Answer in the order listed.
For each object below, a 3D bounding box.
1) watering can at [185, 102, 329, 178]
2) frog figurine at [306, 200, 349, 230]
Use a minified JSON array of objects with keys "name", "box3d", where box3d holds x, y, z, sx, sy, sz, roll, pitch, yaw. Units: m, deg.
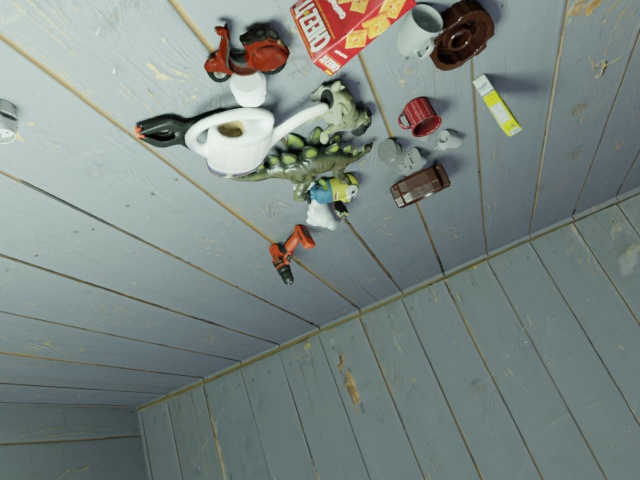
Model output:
[{"name":"watering can","box3d":[-0.157,-0.251,1.270,0.349,0.105,0.220,-12,-21,-20]},{"name":"frog figurine","box3d":[0.005,-0.090,1.784,0.158,0.126,0.135,-25,-57,30]}]
